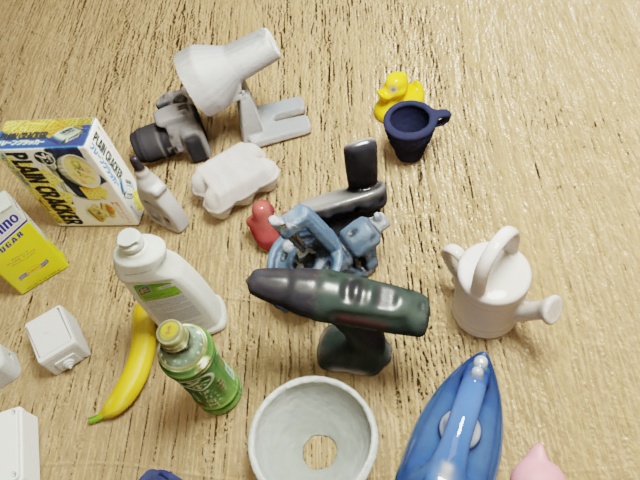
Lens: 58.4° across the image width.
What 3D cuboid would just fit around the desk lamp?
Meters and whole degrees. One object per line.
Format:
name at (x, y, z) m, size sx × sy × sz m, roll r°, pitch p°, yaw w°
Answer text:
desk lamp at (-0.136, -0.276, 1.041) m, size 0.203 × 0.214 × 0.117 m, roll -16°, pitch 56°, yaw -2°

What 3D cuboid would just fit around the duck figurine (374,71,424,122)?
duck figurine at (0.149, -0.280, 1.079) m, size 0.104 × 0.086 × 0.077 m, roll -29°, pitch 58°, yaw -11°

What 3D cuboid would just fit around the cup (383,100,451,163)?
cup at (0.171, -0.187, 1.010) m, size 0.117 × 0.095 × 0.091 m, roll -14°, pitch 56°, yaw 0°

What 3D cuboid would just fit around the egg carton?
egg carton at (-0.152, -0.108, 1.021) m, size 0.150 × 0.069 × 0.107 m, roll -34°, pitch 59°, yaw -14°

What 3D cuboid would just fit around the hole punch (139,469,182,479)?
hole punch at (-0.204, 0.348, 0.720) m, size 0.108 × 0.091 × 0.101 m, roll 23°, pitch 63°, yaw 21°

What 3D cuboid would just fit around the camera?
camera at (-0.293, -0.214, 1.091) m, size 0.137 × 0.101 × 0.143 m, roll -20°, pitch 57°, yaw -5°

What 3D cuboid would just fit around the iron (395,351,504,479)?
iron at (0.175, 0.229, 0.712) m, size 0.118 × 0.142 × 0.258 m, roll 16°, pitch 61°, yaw 18°

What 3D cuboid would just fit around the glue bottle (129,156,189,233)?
glue bottle at (-0.278, -0.081, 0.959) m, size 0.078 × 0.173 × 0.037 m, roll 25°, pitch 64°, yaw 22°

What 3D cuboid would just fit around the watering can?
watering can at (0.244, 0.054, 0.784) m, size 0.172 × 0.194 × 0.101 m, roll 15°, pitch 61°, yaw 17°

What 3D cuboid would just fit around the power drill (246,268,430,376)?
power drill at (0.030, 0.109, 0.770) m, size 0.229 × 0.209 × 0.075 m, roll 3°, pitch 58°, yaw 11°

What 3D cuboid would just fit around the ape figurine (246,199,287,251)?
ape figurine at (-0.087, -0.032, 0.949) m, size 0.077 × 0.092 × 0.076 m, roll 10°, pitch 59°, yaw 14°

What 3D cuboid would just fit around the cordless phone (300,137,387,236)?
cordless phone at (0.032, -0.092, 0.914) m, size 0.147 × 0.185 × 0.094 m, roll -19°, pitch 56°, yaw -4°

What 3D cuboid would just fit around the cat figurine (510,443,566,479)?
cat figurine at (0.242, 0.308, 0.665) m, size 0.067 × 0.118 × 0.128 m, roll 29°, pitch 66°, yaw 24°

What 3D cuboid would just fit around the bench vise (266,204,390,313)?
bench vise at (-0.001, -0.003, 0.841) m, size 0.121 × 0.220 × 0.208 m, roll 36°, pitch 68°, yaw 27°

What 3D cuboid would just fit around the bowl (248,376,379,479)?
bowl at (-0.006, 0.270, 0.752) m, size 0.167 × 0.075 × 0.167 m, roll -4°, pitch 57°, yaw 6°
